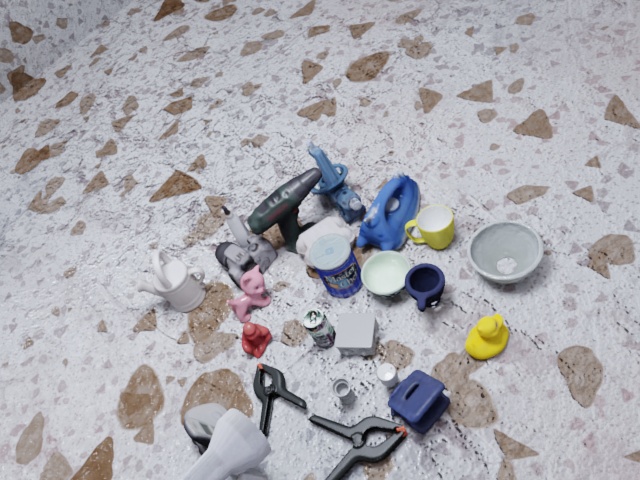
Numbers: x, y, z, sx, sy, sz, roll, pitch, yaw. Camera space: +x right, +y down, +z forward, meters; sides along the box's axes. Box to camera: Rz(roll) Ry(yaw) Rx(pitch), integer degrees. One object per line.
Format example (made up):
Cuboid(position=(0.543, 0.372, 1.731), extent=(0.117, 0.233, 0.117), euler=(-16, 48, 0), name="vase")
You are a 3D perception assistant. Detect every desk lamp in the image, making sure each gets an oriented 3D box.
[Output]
Cuboid(position=(-0.177, 0.462, 1.135), extent=(0.117, 0.214, 0.203), euler=(24, 66, 34), name="desk lamp")

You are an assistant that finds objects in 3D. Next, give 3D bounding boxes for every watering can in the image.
Cuboid(position=(-0.394, 0.105, 1.503), extent=(0.173, 0.194, 0.100), euler=(-35, 50, -6), name="watering can")

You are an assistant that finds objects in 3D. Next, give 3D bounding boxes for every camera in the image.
Cuboid(position=(-0.213, 0.038, 1.546), extent=(0.136, 0.101, 0.143), euler=(29, 69, 35), name="camera")

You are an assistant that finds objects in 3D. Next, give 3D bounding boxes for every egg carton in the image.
Cuboid(position=(0.014, 0.005, 1.504), extent=(0.150, 0.070, 0.107), euler=(-34, 50, -6), name="egg carton")

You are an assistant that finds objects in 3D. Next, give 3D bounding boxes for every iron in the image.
Cuboid(position=(0.181, -0.094, 1.468), extent=(0.118, 0.142, 0.258), euler=(16, 61, 30), name="iron")

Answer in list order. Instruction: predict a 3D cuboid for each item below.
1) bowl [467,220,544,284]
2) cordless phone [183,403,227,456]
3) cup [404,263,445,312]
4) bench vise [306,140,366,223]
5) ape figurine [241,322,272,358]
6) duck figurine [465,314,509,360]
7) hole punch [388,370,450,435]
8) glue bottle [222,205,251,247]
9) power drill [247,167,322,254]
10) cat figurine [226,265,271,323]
Cuboid(position=(0.426, 0.039, 1.317), extent=(0.167, 0.075, 0.167), euler=(-10, 51, 14), name="bowl")
Cuboid(position=(-0.247, 0.398, 1.229), extent=(0.094, 0.185, 0.147), euler=(-42, 51, -13), name="cordless phone")
Cuboid(position=(0.244, 0.125, 1.308), extent=(0.091, 0.095, 0.118), euler=(-1, 54, 21), name="cup")
Cuboid(position=(0.043, -0.165, 1.524), extent=(0.206, 0.220, 0.122), euler=(24, 66, 34), name="bench vise")
Cuboid(position=(-0.161, 0.231, 1.385), extent=(0.078, 0.092, 0.076), euler=(-25, 49, 2), name="ape figurine")
Cuboid(position=(0.352, 0.199, 1.216), extent=(0.104, 0.086, 0.077), euler=(-37, 50, -9), name="duck figurine")
Cuboid(position=(0.197, 0.326, 1.176), extent=(0.100, 0.091, 0.109), euler=(32, 71, 36), name="hole punch")
Cuboid(position=(-0.227, -0.039, 1.563), extent=(0.037, 0.173, 0.078), euler=(-26, 49, 1), name="glue bottle")
Cuboid(position=(-0.068, -0.067, 1.499), extent=(0.229, 0.209, 0.075), euler=(-32, 50, -5), name="power drill")
Cuboid(position=(-0.183, 0.130, 1.453), extent=(0.128, 0.118, 0.067), euler=(-41, 51, -11), name="cat figurine")
